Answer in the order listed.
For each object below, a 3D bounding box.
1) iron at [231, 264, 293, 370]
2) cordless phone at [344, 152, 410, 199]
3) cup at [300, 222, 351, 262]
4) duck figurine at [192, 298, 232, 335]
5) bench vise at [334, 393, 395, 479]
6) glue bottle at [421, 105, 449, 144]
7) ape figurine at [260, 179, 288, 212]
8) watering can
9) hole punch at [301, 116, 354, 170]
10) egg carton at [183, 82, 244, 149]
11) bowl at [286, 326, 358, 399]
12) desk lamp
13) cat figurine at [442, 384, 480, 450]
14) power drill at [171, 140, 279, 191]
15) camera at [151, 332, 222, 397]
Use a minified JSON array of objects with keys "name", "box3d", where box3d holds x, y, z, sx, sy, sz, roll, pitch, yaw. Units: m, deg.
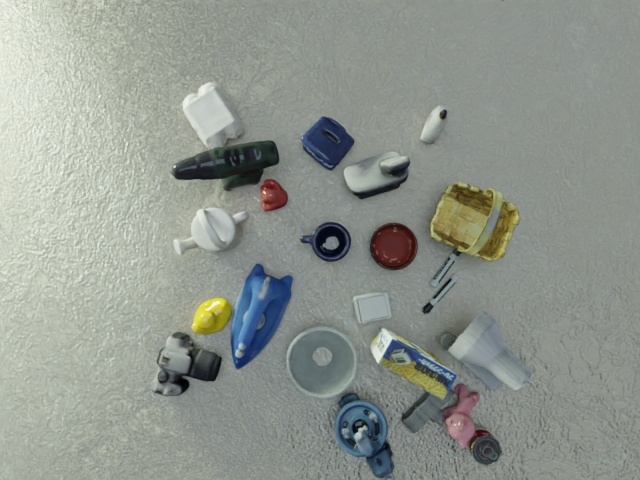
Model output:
[{"name":"iron","box3d":[-0.153,0.190,1.319,0.118,0.141,0.258,20,88,1]},{"name":"cordless phone","box3d":[0.133,-0.157,1.308,0.147,0.185,0.094,-21,88,0]},{"name":"cup","box3d":[0.012,0.005,1.348,0.117,0.095,0.092,4,88,0]},{"name":"duck figurine","box3d":[-0.258,0.182,1.347,0.104,0.086,0.077,-40,88,-1]},{"name":"bench vise","box3d":[0.119,0.450,1.273,0.207,0.219,0.121,43,89,1]},{"name":"glue bottle","box3d":[0.271,-0.274,1.318,0.037,0.173,0.078,19,88,1]},{"name":"ape figurine","box3d":[-0.115,-0.105,1.353,0.076,0.092,0.078,24,88,1]},{"name":"watering can","box3d":[-0.245,-0.018,1.299,0.101,0.194,0.173,41,89,2]},{"name":"hole punch","box3d":[0.018,-0.235,1.357,0.108,0.091,0.101,38,89,1]},{"name":"egg carton","box3d":[-0.257,-0.294,1.370,0.107,0.069,0.150,-35,89,-1]},{"name":"bowl","box3d":[0.006,0.283,1.350,0.167,0.074,0.167,0,88,0]},{"name":"desk lamp","box3d":[0.379,0.255,1.282,0.203,0.213,0.118,42,89,1]},{"name":"cat figurine","box3d":[0.332,0.410,1.325,0.067,0.117,0.128,26,88,1]},{"name":"power drill","box3d":[-0.202,-0.165,1.297,0.229,0.208,0.076,-15,88,0]},{"name":"camera","box3d":[-0.308,0.302,1.336,0.137,0.101,0.143,16,88,1]}]
